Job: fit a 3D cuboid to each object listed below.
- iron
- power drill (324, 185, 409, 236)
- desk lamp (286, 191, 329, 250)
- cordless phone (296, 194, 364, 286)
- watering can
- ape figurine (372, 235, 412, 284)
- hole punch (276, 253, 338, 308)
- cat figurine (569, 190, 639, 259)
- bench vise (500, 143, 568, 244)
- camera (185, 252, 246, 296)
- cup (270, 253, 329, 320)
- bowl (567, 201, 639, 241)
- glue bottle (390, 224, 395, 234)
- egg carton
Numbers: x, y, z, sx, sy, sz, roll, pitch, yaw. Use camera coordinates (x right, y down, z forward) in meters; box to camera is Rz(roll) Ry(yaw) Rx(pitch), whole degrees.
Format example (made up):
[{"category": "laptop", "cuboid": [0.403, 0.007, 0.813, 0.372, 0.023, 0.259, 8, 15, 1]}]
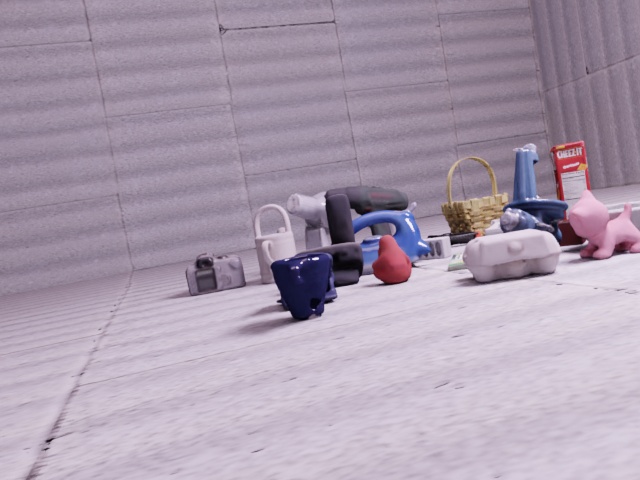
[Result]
[{"category": "iron", "cuboid": [0.116, 0.002, 1.308, 0.258, 0.141, 0.119, -9, 3, 6]}, {"category": "power drill", "cuboid": [0.135, -0.049, 1.552, 0.230, 0.208, 0.075, -11, 3, -15]}, {"category": "desk lamp", "cuboid": [-0.016, -0.028, 1.590, 0.117, 0.213, 0.204, -7, 4, 37]}, {"category": "cordless phone", "cuboid": [0.011, 0.004, 1.187, 0.147, 0.185, 0.094, -10, 3, -8]}, {"category": "watering can", "cuboid": [-0.115, 0.006, 1.453, 0.101, 0.194, 0.172, -10, 3, -8]}, {"category": "ape figurine", "cuboid": [0.135, 0.036, 1.093, 0.078, 0.092, 0.076, -10, 3, -3]}, {"category": "hole punch", "cuboid": [-0.029, 0.068, 1.018, 0.109, 0.091, 0.101, -10, 3, -7]}, {"category": "cat figurine", "cuboid": [0.481, -0.030, 0.978, 0.128, 0.118, 0.067, -10, 3, -9]}, {"category": "bench vise", "cuboid": [0.404, -0.075, 1.089, 0.121, 0.220, 0.208, -8, 4, 23]}, {"category": "camera", "cuboid": [-0.271, 0.079, 1.487, 0.143, 0.101, 0.136, -10, 3, -8]}, {"category": "cup", "cuboid": [-0.025, 0.074, 0.869, 0.091, 0.095, 0.118, -9, 3, 5]}, {"category": "bowl", "cuboid": [0.559, -0.027, 1.078, 0.167, 0.075, 0.167, -10, 3, 1]}, {"category": "glue bottle", "cuboid": [0.185, -0.045, 1.652, 0.078, 0.173, 0.037, -10, 3, -7]}, {"category": "egg carton", "cuboid": [0.313, 0.025, 0.946, 0.150, 0.069, 0.107, -9, 3, 7]}]
